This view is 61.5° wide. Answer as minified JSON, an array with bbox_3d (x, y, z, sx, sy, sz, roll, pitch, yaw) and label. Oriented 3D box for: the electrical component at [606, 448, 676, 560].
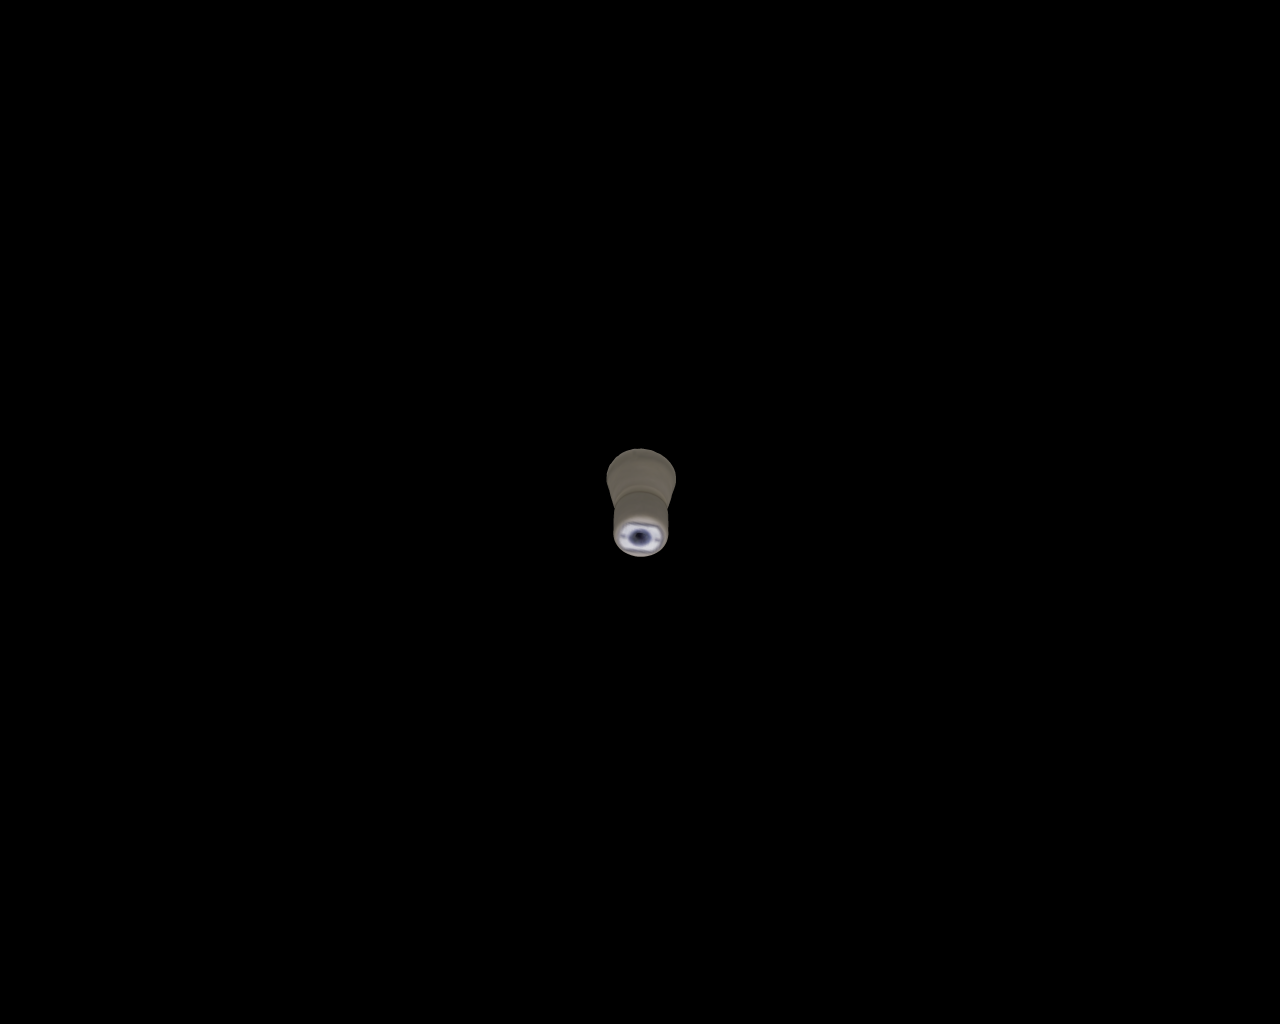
[{"bbox_3d":[0.001,-0.003,0.650,0.044,0.044,0.065,0,38,0],"label":"electrical component"}]
